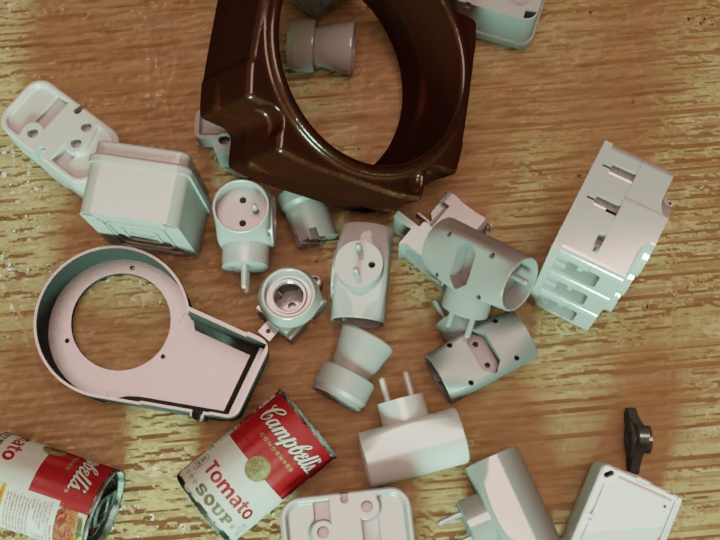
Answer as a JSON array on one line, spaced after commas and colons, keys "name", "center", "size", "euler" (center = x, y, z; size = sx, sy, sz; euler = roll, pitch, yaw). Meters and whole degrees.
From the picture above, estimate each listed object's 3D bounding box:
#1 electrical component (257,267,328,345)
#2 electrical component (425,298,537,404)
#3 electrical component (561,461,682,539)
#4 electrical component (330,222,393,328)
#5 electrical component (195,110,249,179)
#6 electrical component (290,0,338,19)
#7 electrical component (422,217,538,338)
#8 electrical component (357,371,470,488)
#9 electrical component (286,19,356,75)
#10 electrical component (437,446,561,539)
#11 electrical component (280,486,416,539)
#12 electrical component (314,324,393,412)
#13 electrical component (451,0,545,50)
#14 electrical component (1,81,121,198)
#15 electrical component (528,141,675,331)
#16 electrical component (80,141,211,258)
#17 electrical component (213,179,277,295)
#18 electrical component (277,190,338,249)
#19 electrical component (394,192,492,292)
[{"name": "electrical component", "center": [-0.054, 0.025, 0.844], "size": [0.048, 0.055, 0.066], "euler": [39, 78, 11]}, {"name": "electrical component", "center": [0.085, 0.052, 0.841], "size": [0.077, 0.043, 0.079], "euler": [-28, 76, -7]}, {"name": "electrical component", "center": [0.186, 0.196, 0.794], "size": [0.062, 0.061, 0.096], "euler": [23, 85, 6]}, {"name": "electrical component", "center": [0.000, 0.000, 0.837], "size": [0.044, 0.079, 0.077], "euler": [4, 76, 5]}, {"name": "electrical component", "center": [-0.092, -0.108, 0.882], "size": [0.078, 0.057, 0.058], "euler": [0, 74, 1]}, {"name": "electrical component", "center": [-0.044, -0.258, 0.912], "size": [0.080, 0.080, 0.051], "euler": [42, 84, 11]}, {"name": "electrical component", "center": [0.084, 0.011, 0.803], "size": [0.077, 0.043, 0.079], "euler": [30, 113, 35]}, {"name": "electrical component", "center": [0.036, 0.118, 0.820], "size": [0.077, 0.043, 0.079], "euler": [-14, 81, -5]}, {"name": "electrical component", "center": [-0.033, -0.189, 0.910], "size": [0.055, 0.045, 0.045], "euler": [4, 74, 2]}, {"name": "electrical component", "center": [0.098, 0.182, 0.804], "size": [0.079, 0.044, 0.077], "euler": [-23, 75, -5]}, {"name": "electrical component", "center": [-0.009, 0.193, 0.795], "size": [0.095, 0.059, 0.053], "euler": [-6, 74, -1]}, {"name": "electrical component", "center": [-0.006, 0.076, 0.835], "size": [0.045, 0.045, 0.055], "euler": [26, 77, 8]}, {"name": "electrical component", "center": [0.125, -0.254, 0.919], "size": [0.078, 0.057, 0.113], "euler": [18, 75, 6]}, {"name": "electrical component", "center": [-0.238, -0.103, 0.881], "size": [0.095, 0.059, 0.053], "euler": [37, 78, 10]}, {"name": "electrical component", "center": [0.180, -0.019, 0.804], "size": [0.062, 0.150, 0.089], "euler": [27, 76, 10]}, {"name": "electrical component", "center": [-0.164, -0.053, 0.838], "size": [0.078, 0.113, 0.057], "euler": [8, 78, 3]}, {"name": "electrical component", "center": [-0.089, -0.021, 0.847], "size": [0.044, 0.077, 0.079], "euler": [-1, 75, 0]}, {"name": "electrical component", "center": [-0.041, -0.044, 0.873], "size": [0.040, 0.040, 0.046], "euler": [-18, 80, -4]}, {"name": "electrical component", "center": [0.068, -0.024, 0.864], "size": [0.081, 0.042, 0.063], "euler": [38, 77, 10]}]
